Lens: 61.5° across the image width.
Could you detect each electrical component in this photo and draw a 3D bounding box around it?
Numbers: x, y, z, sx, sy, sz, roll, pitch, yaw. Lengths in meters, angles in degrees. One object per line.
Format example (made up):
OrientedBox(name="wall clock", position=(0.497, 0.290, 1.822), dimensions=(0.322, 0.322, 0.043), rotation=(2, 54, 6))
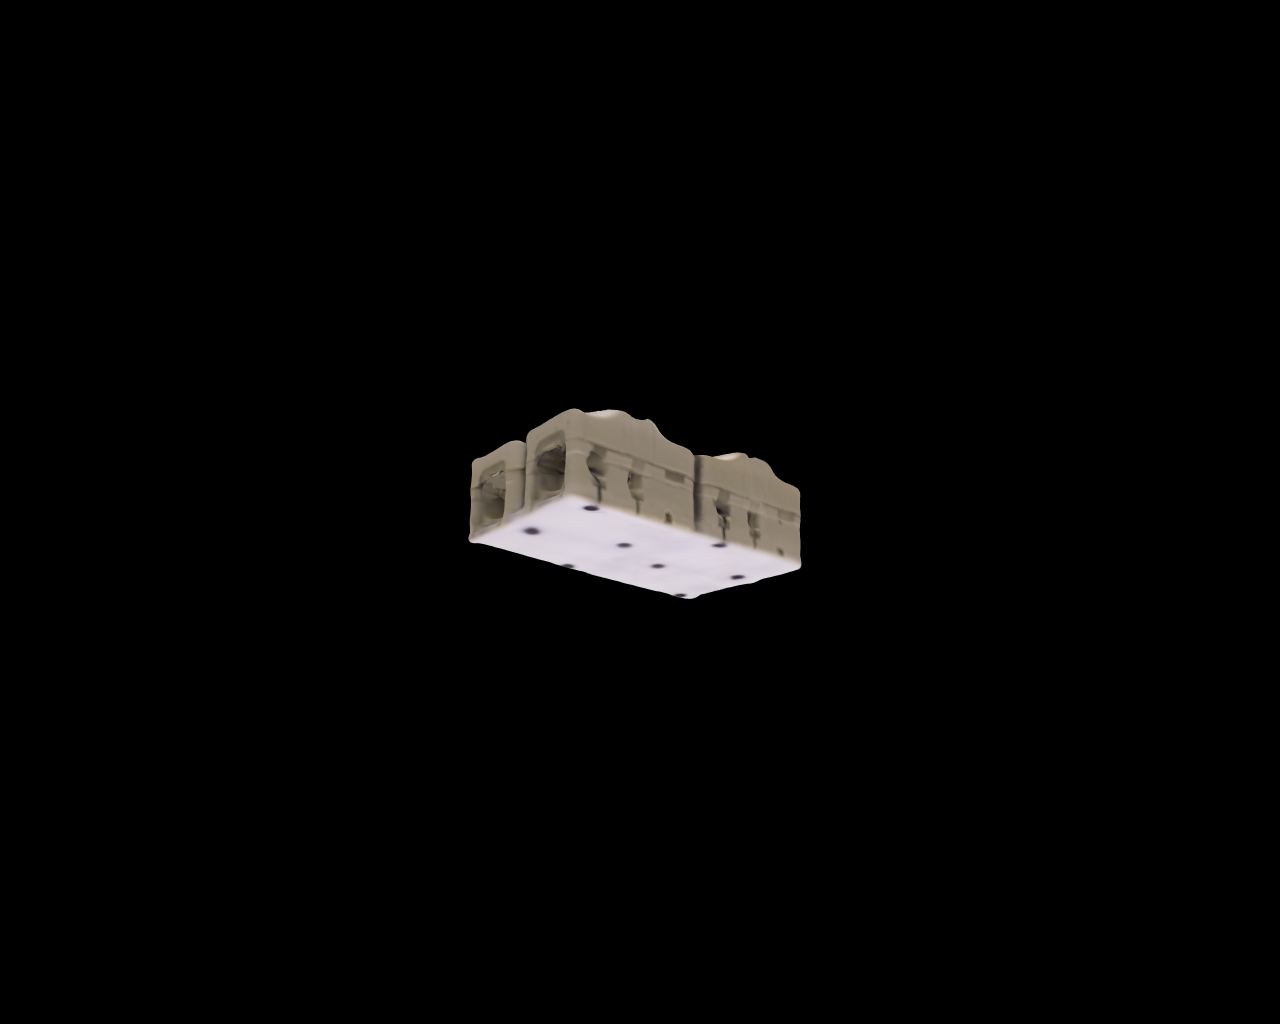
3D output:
OrientedBox(name="electrical component", position=(0.001, -0.003, 0.650), dimensions=(0.186, 0.060, 0.105), rotation=(17, -27, -38))
